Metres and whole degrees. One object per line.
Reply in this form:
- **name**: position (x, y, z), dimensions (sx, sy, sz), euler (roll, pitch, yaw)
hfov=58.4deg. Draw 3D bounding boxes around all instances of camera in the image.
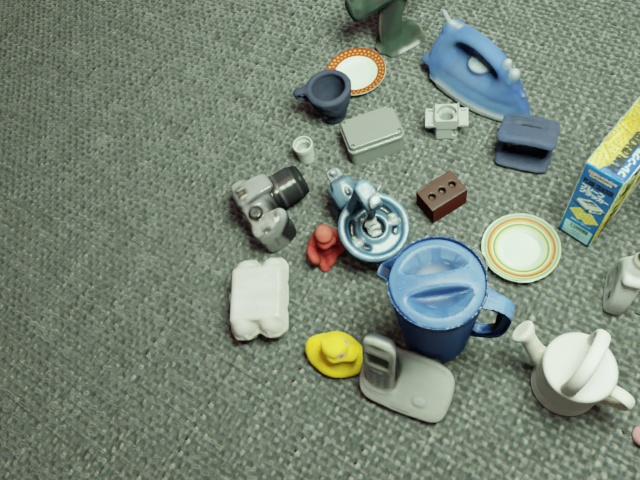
- **camera**: position (-0.085, -0.075, 1.073), dimensions (0.137, 0.101, 0.143), euler (-32, 63, -5)

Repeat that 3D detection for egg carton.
- **egg carton**: position (-0.105, 0.103, 1.008), dimensions (0.107, 0.069, 0.150), euler (-6, 63, 8)

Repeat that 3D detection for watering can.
- **watering can**: position (0.357, 0.181, 0.812), dimensions (0.172, 0.194, 0.101), euler (11, 67, 16)

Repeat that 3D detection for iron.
- **iron**: position (0.315, -0.334, 1.100), dimensions (0.119, 0.142, 0.257), euler (-40, 64, -9)

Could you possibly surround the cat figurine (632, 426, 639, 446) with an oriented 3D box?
- **cat figurine**: position (0.503, 0.238, 0.800), dimensions (0.067, 0.118, 0.128), euler (25, 71, 21)

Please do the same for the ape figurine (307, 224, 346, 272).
- **ape figurine**: position (0.009, 0.004, 1.022), dimensions (0.077, 0.092, 0.076), euler (-14, 63, 4)

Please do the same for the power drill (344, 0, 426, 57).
- **power drill**: position (0.163, -0.486, 1.165), dimensions (0.229, 0.209, 0.075), euler (-29, 62, -4)

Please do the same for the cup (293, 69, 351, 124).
- **cup**: position (0.010, -0.279, 1.158), dimensions (0.117, 0.095, 0.091), euler (-4, 64, 9)

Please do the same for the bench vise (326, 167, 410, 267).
- **bench vise**: position (0.061, -0.050, 0.966), dimensions (0.207, 0.220, 0.121), euler (36, 76, 24)

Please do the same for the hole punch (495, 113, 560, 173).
- **hole punch**: position (0.377, -0.190, 1.047), dimensions (0.108, 0.091, 0.101), euler (14, 68, 17)

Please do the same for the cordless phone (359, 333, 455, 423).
- **cordless phone**: position (0.127, 0.198, 0.852), dimensions (0.147, 0.185, 0.094), euler (15, 68, 18)

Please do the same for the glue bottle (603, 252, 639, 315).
- **glue bottle**: position (0.469, 0.052, 0.865), dimensions (0.037, 0.173, 0.078), euler (13, 68, 17)

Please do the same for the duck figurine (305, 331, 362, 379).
- **duck figurine**: position (0.022, 0.180, 0.937), dimensions (0.104, 0.086, 0.077), euler (13, 68, 17)
